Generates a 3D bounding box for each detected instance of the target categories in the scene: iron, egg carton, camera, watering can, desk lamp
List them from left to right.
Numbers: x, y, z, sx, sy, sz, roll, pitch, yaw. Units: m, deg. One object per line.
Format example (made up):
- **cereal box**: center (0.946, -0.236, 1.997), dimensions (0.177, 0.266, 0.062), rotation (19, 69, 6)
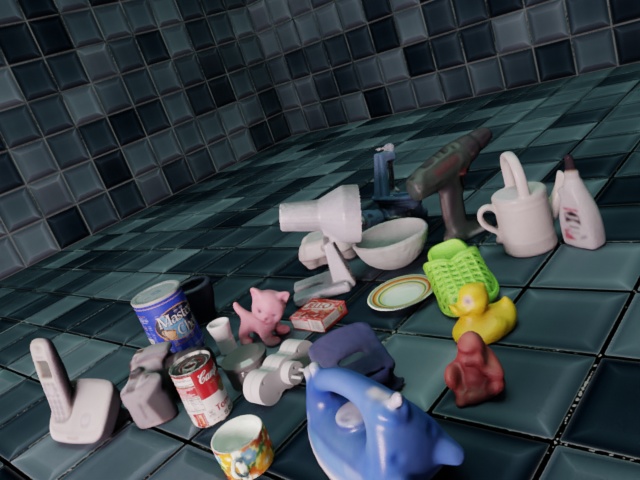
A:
- **camera**: center (-0.256, 0.231, 0.989), dimensions (0.136, 0.101, 0.143), rotation (-18, 18, 7)
- **desk lamp**: center (0.011, 0.004, 1.191), dimensions (0.203, 0.214, 0.118), rotation (-19, 18, 3)
- **egg carton**: center (0.022, 0.015, 1.385), dimensions (0.150, 0.069, 0.107), rotation (-16, 18, 11)
- **iron**: center (0.038, 0.207, 0.683), dimensions (0.119, 0.142, 0.257), rotation (-30, 21, -29)
- **watering can**: center (0.382, -0.077, 1.074), dimensions (0.173, 0.194, 0.100), rotation (-24, 18, -13)

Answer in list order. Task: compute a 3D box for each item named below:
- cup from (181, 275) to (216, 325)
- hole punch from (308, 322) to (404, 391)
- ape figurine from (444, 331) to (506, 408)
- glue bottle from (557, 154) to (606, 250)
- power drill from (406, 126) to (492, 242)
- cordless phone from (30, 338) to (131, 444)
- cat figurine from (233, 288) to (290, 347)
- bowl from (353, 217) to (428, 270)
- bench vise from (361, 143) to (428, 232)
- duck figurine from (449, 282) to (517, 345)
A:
- **cup**: center (-0.275, 0.136, 1.297), dimensions (0.091, 0.095, 0.117), rotation (-20, 18, -2)
- **hole punch**: center (0.051, 0.182, 0.828), dimensions (0.109, 0.091, 0.101), rotation (-24, 18, -13)
- **ape figurine**: center (0.198, 0.160, 0.737), dimensions (0.076, 0.092, 0.077), rotation (-33, 22, -36)
- **glue bottle**: center (0.453, -0.070, 1.012), dimensions (0.037, 0.173, 0.078), rotation (-26, 19, -19)
- **power drill**: center (0.299, -0.112, 1.239), dimensions (0.230, 0.209, 0.075), rotation (-26, 19, -19)
- **cordless phone**: center (-0.417, 0.249, 0.967), dimensions (0.147, 0.185, 0.094), rotation (-10, 21, 28)
- **cat figurine**: center (-0.111, 0.137, 1.085), dimensions (0.127, 0.118, 0.067), rotation (-7, 22, 33)
- **bowl**: center (0.158, 0.017, 1.227), dimensions (0.167, 0.075, 0.167), rotation (-18, 18, 6)
- **bench vise**: center (0.159, -0.103, 1.341), dimensions (0.121, 0.220, 0.208), rotation (-4, 23, 39)
- **duck figurine**: center (0.243, 0.103, 0.867), dimensions (0.104, 0.086, 0.077), rotation (-22, 18, -7)
